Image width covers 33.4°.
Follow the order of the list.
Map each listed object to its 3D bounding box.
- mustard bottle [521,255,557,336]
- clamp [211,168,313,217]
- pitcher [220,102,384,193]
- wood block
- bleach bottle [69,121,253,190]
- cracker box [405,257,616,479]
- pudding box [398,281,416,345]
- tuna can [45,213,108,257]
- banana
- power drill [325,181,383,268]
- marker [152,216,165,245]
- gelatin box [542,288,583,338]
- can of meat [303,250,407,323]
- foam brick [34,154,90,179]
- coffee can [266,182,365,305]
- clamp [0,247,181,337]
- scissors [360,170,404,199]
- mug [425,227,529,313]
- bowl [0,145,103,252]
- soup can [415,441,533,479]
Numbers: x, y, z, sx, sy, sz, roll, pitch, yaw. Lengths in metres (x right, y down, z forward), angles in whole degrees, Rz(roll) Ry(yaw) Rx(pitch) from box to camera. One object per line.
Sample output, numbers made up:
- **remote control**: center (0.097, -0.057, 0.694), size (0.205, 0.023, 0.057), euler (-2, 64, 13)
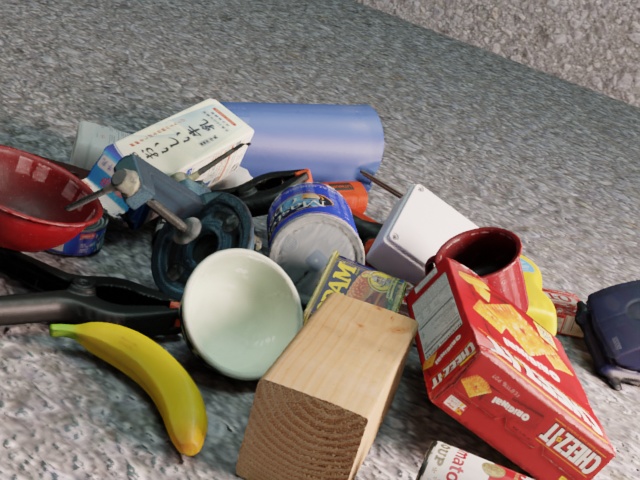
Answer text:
- **mustard bottle**: center (0.213, 0.057, 1.251), size (0.096, 0.058, 0.191), euler (-7, 26, 4)
- **clamp**: center (-0.094, -0.050, 1.290), size (0.171, 0.039, 0.120), euler (-21, 34, -16)
- **pitcher**: center (-0.045, -0.138, 1.508), size (0.242, 0.145, 0.149), euler (2, -9, -26)
- **wood block**: center (0.012, 0.128, 0.903), size (0.090, 0.091, 0.205), euler (19, 21, 10)
- **bleach bottle**: center (-0.188, -0.084, 1.354), size (0.250, 0.068, 0.102), euler (13, 23, -15)
- **cracker box**: center (0.171, 0.120, 0.991), size (0.164, 0.072, 0.213), euler (37, 15, -14)
- **pudding box**: center (0.084, 0.075, 1.168), size (0.113, 0.039, 0.090), euler (14, 20, -5)
- **tuna can**: center (-0.273, -0.014, 1.146), size (0.086, 0.034, 0.086), euler (14, 20, -5)
- **banana**: center (-0.147, 0.118, 0.898), size (0.069, 0.037, 0.198), euler (-24, 41, -39)
- **power drill**: center (0.083, -0.015, 1.375), size (0.184, 0.057, 0.188), euler (-5, 28, -44)
- **marker**: center (-0.181, -0.018, 1.244), size (0.020, 0.020, 0.121), euler (13, 20, -8)
- **gelatin box**: center (0.279, 0.084, 1.298), size (0.089, 0.030, 0.073), euler (12, 21, -11)
- **can of meat**: center (0.033, 0.072, 1.074), size (0.084, 0.057, 0.102), euler (22, 54, 7)
- **foam brick**: center (-0.306, -0.058, 1.212), size (0.078, 0.051, 0.053), euler (16, 21, 0)
- **coffee can**: center (-0.008, 0.001, 1.187), size (0.102, 0.103, 0.140), euler (13, 16, -7)
- **clamp**: center (-0.230, 0.051, 1.004), size (0.209, 0.036, 0.164), euler (9, 20, -16)
- **scissors**: center (0.145, -0.031, 1.438), size (0.202, 0.016, 0.096), euler (29, -14, 20)
- **mug**: center (0.165, 0.044, 1.138), size (0.117, 0.081, 0.093), euler (5, 39, 34)
- **bowl**: center (-0.299, -0.035, 1.050), size (0.162, 0.055, 0.162), euler (24, 19, -9)
- **soup can**: center (0.124, 0.204, 0.821), size (0.102, 0.068, 0.068), euler (20, 21, 15)
